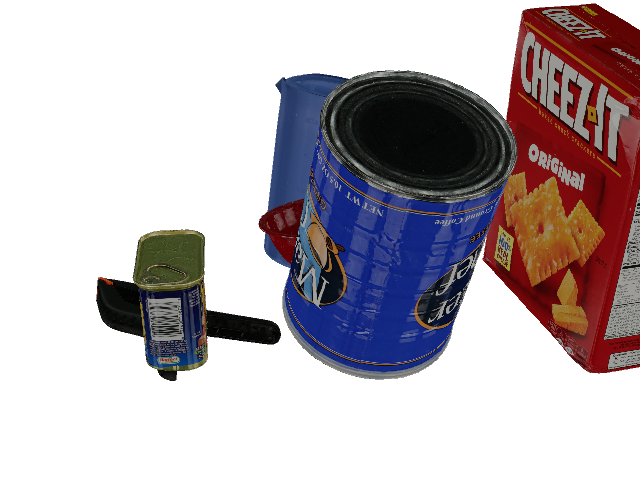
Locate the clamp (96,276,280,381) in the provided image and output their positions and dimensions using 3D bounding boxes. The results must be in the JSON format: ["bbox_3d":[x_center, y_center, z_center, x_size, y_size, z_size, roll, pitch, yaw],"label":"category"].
[{"bbox_3d":[-0.169,0.086,1.119,0.210,0.036,0.164,19,20,28],"label":"clamp"}]

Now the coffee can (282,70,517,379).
[{"bbox_3d":[0.039,-0.006,0.586,0.102,0.140,0.103,7,44,-7],"label":"coffee can"}]

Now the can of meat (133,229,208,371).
[{"bbox_3d":[-0.123,0.050,0.901,0.057,0.084,0.102,-3,26,-4],"label":"can of meat"}]

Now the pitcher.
[{"bbox_3d":[0.006,-0.084,1.369,0.144,0.243,0.149,4,21,-16],"label":"pitcher"}]

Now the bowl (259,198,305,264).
[{"bbox_3d":[0.023,-0.003,1.047,0.162,0.055,0.162,-7,16,2],"label":"bowl"}]

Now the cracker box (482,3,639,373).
[{"bbox_3d":[0.191,-0.038,0.758,0.072,0.214,0.164,-8,33,-18],"label":"cracker box"}]
